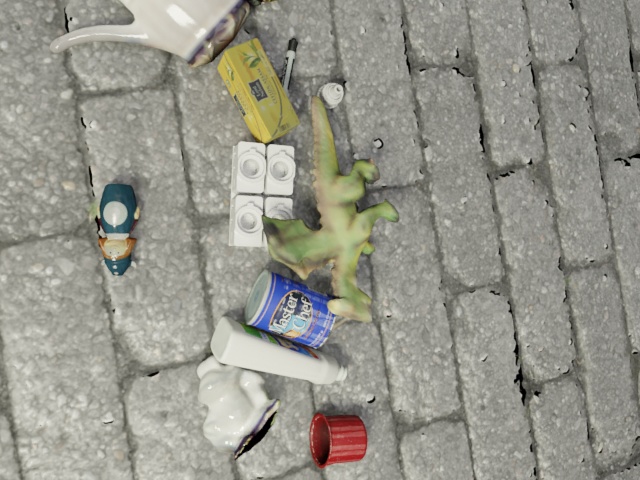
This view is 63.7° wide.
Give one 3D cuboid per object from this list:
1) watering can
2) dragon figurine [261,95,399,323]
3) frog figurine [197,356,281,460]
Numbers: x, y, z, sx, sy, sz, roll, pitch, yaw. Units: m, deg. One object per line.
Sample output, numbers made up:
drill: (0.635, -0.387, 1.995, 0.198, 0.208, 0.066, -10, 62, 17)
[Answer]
watering can: (-0.270, -0.388, 0.886, 0.347, 0.105, 0.222, -46, 111, 3)
dragon figurine: (0.003, -0.046, 0.919, 0.246, 0.121, 0.410, -29, 91, -38)
frog figurine: (-0.158, 0.285, 0.903, 0.161, 0.121, 0.138, 35, 84, 21)
